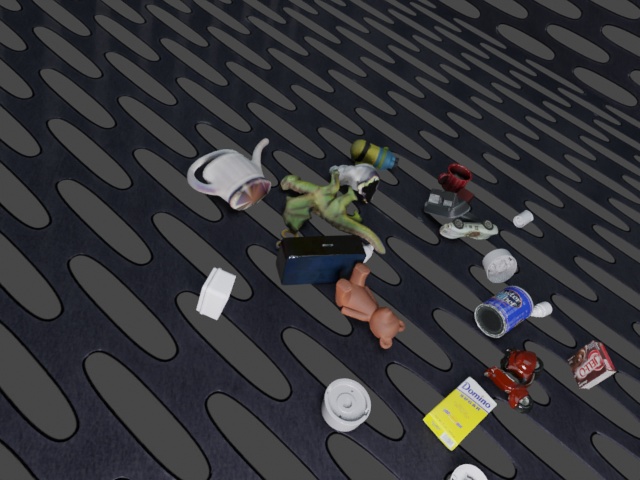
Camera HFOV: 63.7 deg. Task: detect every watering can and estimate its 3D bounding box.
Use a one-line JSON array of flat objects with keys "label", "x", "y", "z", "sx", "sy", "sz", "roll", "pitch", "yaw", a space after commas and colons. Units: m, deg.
[{"label": "watering can", "x": -0.236, "y": -0.213, "z": 1.594, "sx": 0.352, "sy": 0.101, "sz": 0.227, "roll": -30, "pitch": 64, "yaw": -38}]

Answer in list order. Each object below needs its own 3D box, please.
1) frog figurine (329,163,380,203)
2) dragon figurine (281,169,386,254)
[{"label": "frog figurine", "x": 0.117, "y": -0.214, "z": 1.722, "sx": 0.162, "sy": 0.121, "sz": 0.137, "roll": 43, "pitch": 15, "yaw": 32}, {"label": "dragon figurine", "x": 0.005, "y": -0.079, "z": 1.578, "sx": 0.244, "sy": 0.119, "sz": 0.418, "roll": -19, "pitch": 53, "yaw": -17}]
